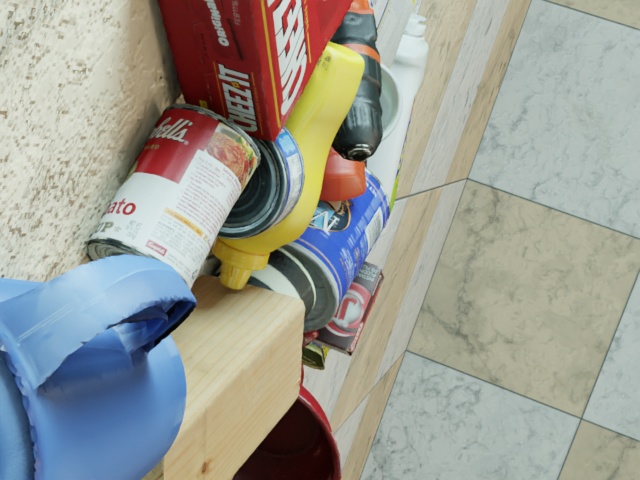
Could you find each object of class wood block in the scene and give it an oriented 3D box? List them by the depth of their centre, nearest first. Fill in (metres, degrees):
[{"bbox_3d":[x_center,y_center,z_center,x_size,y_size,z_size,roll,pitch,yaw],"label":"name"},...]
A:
[{"bbox_3d":[-0.093,0.112,0.734,0.205,0.090,0.091,-43,142,-58],"label":"wood block"}]

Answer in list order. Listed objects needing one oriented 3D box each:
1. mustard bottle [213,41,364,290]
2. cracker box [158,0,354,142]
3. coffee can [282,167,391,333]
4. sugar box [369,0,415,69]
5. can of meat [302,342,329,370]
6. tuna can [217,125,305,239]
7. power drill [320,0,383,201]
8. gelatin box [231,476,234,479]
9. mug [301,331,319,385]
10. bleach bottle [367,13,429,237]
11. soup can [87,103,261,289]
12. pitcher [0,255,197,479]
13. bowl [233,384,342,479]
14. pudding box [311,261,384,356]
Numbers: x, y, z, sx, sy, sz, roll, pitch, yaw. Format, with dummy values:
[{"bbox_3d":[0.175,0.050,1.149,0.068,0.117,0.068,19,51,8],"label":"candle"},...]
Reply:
[{"bbox_3d":[-0.036,-0.054,0.766,0.058,0.096,0.192,3,110,-47],"label":"mustard bottle"},{"bbox_3d":[-0.017,-0.193,0.649,0.164,0.072,0.213,83,29,-59],"label":"cracker box"},{"bbox_3d":[-0.006,0.001,0.978,0.140,0.103,0.103,-57,163,-45],"label":"coffee can"},{"bbox_3d":[0.046,-0.218,0.994,0.176,0.048,0.093,33,78,-75],"label":"sugar box"},{"bbox_3d":[-0.009,0.099,1.269,0.102,0.057,0.084,80,29,-70],"label":"can of meat"},{"bbox_3d":[-0.056,-0.044,0.713,0.033,0.086,0.086,-38,146,-67],"label":"tuna can"},{"bbox_3d":[0.017,-0.109,0.867,0.188,0.057,0.184,98,-11,-62],"label":"power drill"},{"bbox_3d":[-0.091,0.202,0.847,0.089,0.030,0.073,-61,172,-53],"label":"gelatin box"},{"bbox_3d":[-0.050,0.119,0.998,0.117,0.093,0.081,-41,174,2],"label":"mug"},{"bbox_3d":[0.077,-0.136,1.236,0.102,0.068,0.251,-66,170,-65],"label":"bleach bottle"},{"bbox_3d":[-0.088,-0.022,0.646,0.068,0.068,0.102,86,28,-64],"label":"soup can"},{"bbox_3d":[-0.128,0.069,0.449,0.242,0.149,0.145,11,88,-82],"label":"pitcher"},{"bbox_3d":[-0.051,0.164,0.911,0.055,0.162,0.162,-53,160,-58],"label":"bowl"},{"bbox_3d":[-0.004,0.054,1.058,0.039,0.113,0.090,61,49,-70],"label":"pudding box"}]
